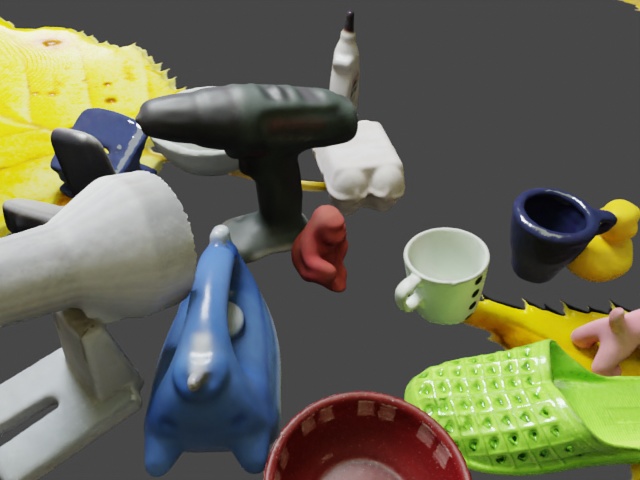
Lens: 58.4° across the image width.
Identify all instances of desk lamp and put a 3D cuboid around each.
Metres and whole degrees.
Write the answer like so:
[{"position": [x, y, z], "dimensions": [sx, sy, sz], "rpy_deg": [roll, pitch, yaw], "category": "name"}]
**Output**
[{"position": [-0.201, 0.065, 0.465], "dimensions": [0.117, 0.214, 0.204], "rpy_deg": [35, 52, 29], "category": "desk lamp"}]

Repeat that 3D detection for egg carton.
[{"position": [0.049, -0.099, 0.759], "dimensions": [0.107, 0.069, 0.150], "rpy_deg": [-8, 45, -12], "category": "egg carton"}]

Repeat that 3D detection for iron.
[{"position": [-0.095, 0.070, 0.520], "dimensions": [0.118, 0.141, 0.258], "rpy_deg": [0, 44, -4], "category": "iron"}]

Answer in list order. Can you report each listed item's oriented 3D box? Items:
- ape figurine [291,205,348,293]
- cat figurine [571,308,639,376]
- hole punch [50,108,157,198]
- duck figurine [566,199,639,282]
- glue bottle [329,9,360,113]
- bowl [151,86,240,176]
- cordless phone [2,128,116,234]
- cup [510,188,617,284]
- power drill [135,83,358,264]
[{"position": [0.006, 0.002, 0.634], "dimensions": [0.076, 0.092, 0.078], "rpy_deg": [27, 49, 23], "category": "ape figurine"}, {"position": [0.330, 0.071, 0.567], "dimensions": [0.128, 0.118, 0.067], "rpy_deg": [-12, 46, -16], "category": "cat figurine"}, {"position": [-0.273, -0.103, 0.723], "dimensions": [0.108, 0.091, 0.101], "rpy_deg": [18, 46, 14], "category": "hole punch"}, {"position": [0.337, -0.006, 0.671], "dimensions": [0.105, 0.086, 0.077], "rpy_deg": [-28, 52, -29], "category": "duck figurine"}, {"position": [0.037, -0.250, 0.840], "dimensions": [0.037, 0.173, 0.078], "rpy_deg": [12, 44, 9], "category": "glue bottle"}, {"position": [-0.147, -0.138, 0.781], "dimensions": [0.167, 0.075, 0.167], "rpy_deg": [2, 44, -2], "category": "bowl"}, {"position": [-0.264, -0.048, 0.600], "dimensions": [0.147, 0.185, 0.094], "rpy_deg": [12, 44, 9], "category": "cordless phone"}, {"position": [0.267, 0.002, 0.651], "dimensions": [0.118, 0.095, 0.091], "rpy_deg": [-2, 44, -6], "category": "cup"}, {"position": [-0.070, -0.077, 0.626], "dimensions": [0.230, 0.208, 0.075], "rpy_deg": [-18, 48, -21], "category": "power drill"}]
